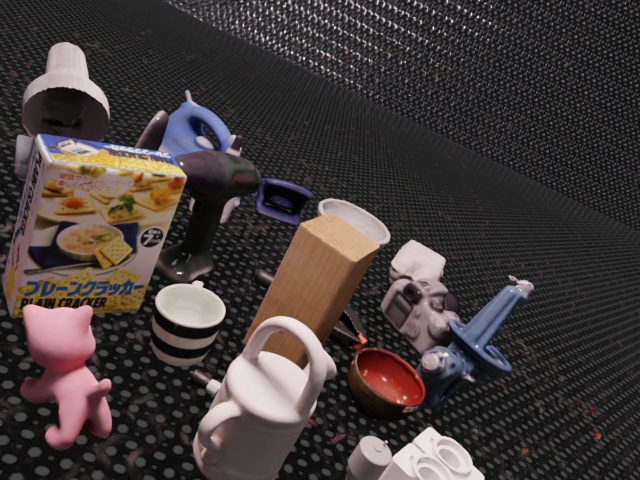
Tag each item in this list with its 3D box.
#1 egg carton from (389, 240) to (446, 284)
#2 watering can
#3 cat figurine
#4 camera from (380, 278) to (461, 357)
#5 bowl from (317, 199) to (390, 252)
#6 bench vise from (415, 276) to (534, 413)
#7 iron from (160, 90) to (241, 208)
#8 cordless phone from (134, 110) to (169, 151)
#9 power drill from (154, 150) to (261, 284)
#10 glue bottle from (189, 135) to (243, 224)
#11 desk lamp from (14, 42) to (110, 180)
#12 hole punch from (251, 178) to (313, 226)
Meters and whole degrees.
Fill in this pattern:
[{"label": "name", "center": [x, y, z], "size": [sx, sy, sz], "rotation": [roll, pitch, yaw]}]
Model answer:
[{"label": "egg carton", "center": [0.207, 0.061, 1.215], "size": [0.107, 0.069, 0.150], "rotation": [31, 25, 8]}, {"label": "watering can", "center": [-0.052, 0.161, 0.606], "size": [0.101, 0.194, 0.173], "rotation": [30, 25, 7]}, {"label": "cat figurine", "center": [-0.250, 0.123, 0.574], "size": [0.127, 0.117, 0.067], "rotation": [40, 27, 26]}, {"label": "camera", "center": [0.208, 0.129, 1.044], "size": [0.137, 0.101, 0.142], "rotation": [3, 33, -42]}, {"label": "bowl", "center": [0.059, -0.013, 1.204], "size": [0.168, 0.074, 0.167], "rotation": [22, 25, -11]}, {"label": "bench vise", "center": [0.243, 0.161, 0.873], "size": [0.121, 0.219, 0.208], "rotation": [35, 26, 18]}, {"label": "iron", "center": [-0.229, -0.194, 1.186], "size": [0.257, 0.141, 0.119], "rotation": [39, 27, 24]}, {"label": "cordless phone", "center": [-0.296, -0.113, 0.908], "size": [0.094, 0.185, 0.147], "rotation": [20, 25, -14]}, {"label": "power drill", "center": [-0.179, -0.043, 0.860], "size": [0.075, 0.208, 0.230], "rotation": [33, 25, 12]}, {"label": "glue bottle", "center": [-0.177, -0.115, 1.046], "size": [0.078, 0.173, 0.037], "rotation": [20, 25, -15]}, {"label": "desk lamp", "center": [-0.415, -0.191, 0.907], "size": [0.118, 0.213, 0.202], "rotation": [9, 30, -34]}, {"label": "hole punch", "center": [-0.080, -0.097, 1.208], "size": [0.109, 0.091, 0.101], "rotation": [18, 26, -19]}]
